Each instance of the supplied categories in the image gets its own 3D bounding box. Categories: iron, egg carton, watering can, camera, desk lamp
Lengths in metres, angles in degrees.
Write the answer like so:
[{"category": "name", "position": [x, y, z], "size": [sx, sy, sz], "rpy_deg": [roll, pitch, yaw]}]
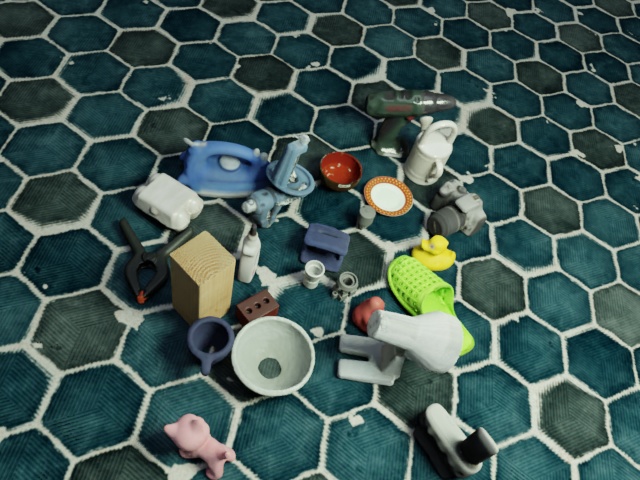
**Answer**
[{"category": "iron", "position": [-0.210, -0.185, 1.376], "size": [0.258, 0.141, 0.118], "rpy_deg": [3, 56, -11]}, {"category": "egg carton", "position": [-0.351, -0.087, 1.321], "size": [0.150, 0.069, 0.107], "rpy_deg": [30, 55, 8]}, {"category": "watering can", "position": [0.291, -0.247, 1.500], "size": [0.101, 0.194, 0.172], "rpy_deg": [-22, 63, -25]}, {"category": "camera", "position": [0.332, -0.075, 1.450], "size": [0.137, 0.101, 0.143], "rpy_deg": [-25, 65, -26]}, {"category": "desk lamp", "position": [0.155, 0.212, 1.144], "size": [0.203, 0.213, 0.118], "rpy_deg": [8, 55, -7]}]

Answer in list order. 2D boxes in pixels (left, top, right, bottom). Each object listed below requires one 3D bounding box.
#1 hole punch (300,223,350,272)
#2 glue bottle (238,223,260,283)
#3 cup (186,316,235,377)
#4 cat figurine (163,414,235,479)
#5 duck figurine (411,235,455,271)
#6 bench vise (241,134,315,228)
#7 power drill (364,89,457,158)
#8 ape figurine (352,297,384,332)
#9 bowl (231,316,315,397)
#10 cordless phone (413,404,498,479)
[{"category": "hole punch", "position": [0.012, 0.005, 1.328], "size": [0.108, 0.091, 0.101], "rpy_deg": [16, 54, -1]}, {"category": "glue bottle", "position": [-0.149, 0.020, 1.230], "size": [0.037, 0.173, 0.078], "rpy_deg": [13, 54, -3]}, {"category": "cup", "position": [-0.217, 0.222, 1.125], "size": [0.092, 0.095, 0.117], "rpy_deg": [7, 55, -8]}, {"category": "cat figurine", "position": [-0.212, 0.358, 1.019], "size": [0.127, 0.118, 0.067], "rpy_deg": [30, 55, 9]}, {"category": "duck figurine", "position": [0.281, 0.024, 1.379], "size": [0.104, 0.086, 0.077], "rpy_deg": [12, 54, -5]}, {"category": "bench vise", "position": [-0.083, -0.132, 1.320], "size": [0.121, 0.220, 0.208], "rpy_deg": [27, 55, 7]}, {"category": "power drill", "position": [0.221, -0.317, 1.523], "size": [0.230, 0.208, 0.075], "rpy_deg": [5, 55, -9]}, {"category": "ape figurine", "position": [0.114, 0.156, 1.247], "size": [0.076, 0.092, 0.078], "rpy_deg": [18, 54, 0]}, {"category": "bowl", "position": [-0.097, 0.243, 1.150], "size": [0.167, 0.075, 0.167], "rpy_deg": [6, 55, -9]}, {"category": "cordless phone", "position": [0.264, 0.365, 1.082], "size": [0.094, 0.185, 0.147], "rpy_deg": [-28, 66, -27]}]
